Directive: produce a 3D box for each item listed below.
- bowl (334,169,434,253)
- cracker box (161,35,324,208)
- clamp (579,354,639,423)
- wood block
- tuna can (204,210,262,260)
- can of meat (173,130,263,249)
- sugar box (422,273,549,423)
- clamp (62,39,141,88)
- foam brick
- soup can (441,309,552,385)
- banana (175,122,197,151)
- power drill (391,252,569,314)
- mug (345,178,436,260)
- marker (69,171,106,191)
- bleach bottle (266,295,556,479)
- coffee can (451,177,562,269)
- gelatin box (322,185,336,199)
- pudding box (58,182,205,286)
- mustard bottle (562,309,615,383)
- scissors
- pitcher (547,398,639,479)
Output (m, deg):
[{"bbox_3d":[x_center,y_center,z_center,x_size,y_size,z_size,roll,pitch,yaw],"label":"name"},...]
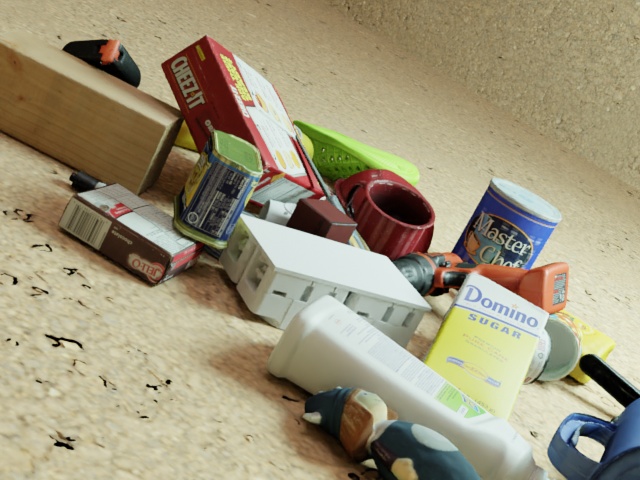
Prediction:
[{"bbox_3d":[0.097,-0.043,1.407,0.162,0.055,0.162,34,22,-16],"label":"bowl"},{"bbox_3d":[-0.084,-0.122,1.223,0.164,0.072,0.213,64,13,14],"label":"cracker box"},{"bbox_3d":[0.364,0.202,1.185,0.171,0.039,0.120,29,34,-11],"label":"clamp"},{"bbox_3d":[-0.261,-0.137,1.145,0.206,0.090,0.090,27,18,-1],"label":"wood block"},{"bbox_3d":[-0.084,-0.002,1.115,0.086,0.034,0.086,24,18,-9],"label":"tuna can"},{"bbox_3d":[-0.098,-0.052,1.029,0.057,0.084,0.102,25,16,-16],"label":"can of meat"},{"bbox_3d":[0.154,0.110,1.025,0.093,0.048,0.176,29,43,5],"label":"sugar box"},{"bbox_3d":[-0.255,-0.190,1.259,0.164,0.036,0.210,23,-14,-23],"label":"clamp"},{"bbox_3d":[-0.008,0.001,1.146,0.053,0.078,0.051,39,19,28],"label":"foam brick"},{"bbox_3d":[0.187,0.109,1.143,0.102,0.068,0.068,22,18,-19],"label":"soup can"},{"bbox_3d":[-0.136,-0.129,1.365,0.197,0.037,0.070,13,-8,-16],"label":"banana"},{"bbox_3d":[0.176,0.046,1.213,0.188,0.057,0.184,8,8,29],"label":"power drill"},{"bbox_3d":[0.072,-0.022,1.291,0.117,0.082,0.093,43,36,24],"label":"mug"},{"bbox_3d":[-0.196,-0.036,1.071,0.121,0.020,0.020,27,17,-1],"label":"marker"},{"bbox_3d":[0.083,0.144,0.902,0.251,0.068,0.102,33,19,11],"label":"bleach bottle"},{"bbox_3d":[0.234,0.005,1.385,0.102,0.140,0.103,25,18,-9],"label":"coffee can"},{"bbox_3d":[-0.021,-0.063,1.387,0.073,0.030,0.089,36,18,27],"label":"gelatin box"},{"bbox_3d":[-0.172,-0.007,0.993,0.113,0.039,0.090,33,16,8],"label":"pudding box"},{"bbox_3d":[0.261,0.097,1.302,0.192,0.058,0.096,34,24,22],"label":"mustard bottle"},{"bbox_3d":[0.015,-0.032,1.212,0.202,0.016,0.096,58,12,-1],"label":"scissors"},{"bbox_3d":[0.296,0.206,0.937,0.242,0.145,0.149,-18,91,-71],"label":"pitcher"}]
